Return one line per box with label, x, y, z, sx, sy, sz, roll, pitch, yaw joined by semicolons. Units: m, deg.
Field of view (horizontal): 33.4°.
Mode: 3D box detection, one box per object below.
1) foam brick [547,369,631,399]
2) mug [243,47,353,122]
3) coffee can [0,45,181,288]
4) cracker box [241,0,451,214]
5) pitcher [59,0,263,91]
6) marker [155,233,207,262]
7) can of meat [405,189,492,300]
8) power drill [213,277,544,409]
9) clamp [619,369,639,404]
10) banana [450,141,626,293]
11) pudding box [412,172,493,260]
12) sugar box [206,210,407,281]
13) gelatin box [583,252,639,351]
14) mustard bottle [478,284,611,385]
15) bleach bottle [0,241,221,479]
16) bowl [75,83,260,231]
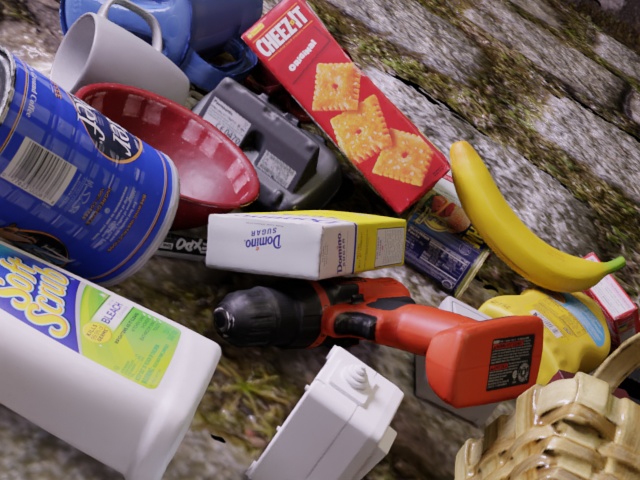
foam brick;0.220;0.150;0.875;0.078;0.051;0.053;19;29;-26
mug;-0.033;-0.184;1.156;0.117;0.093;0.082;-26;53;-31
coffee can;-0.174;-0.043;0.677;0.140;0.103;0.103;35;18;-43
cracker box;0.029;-0.126;1.017;0.213;0.072;0.164;49;5;0
pitcher;-0.136;-0.225;1.067;0.145;0.149;0.242;-5;14;19
marker;-0.099;0.006;0.813;0.120;0.020;0.020;10;33;-39
can of meat;0.120;0.002;1.022;0.084;0.057;0.102;33;26;8
power drill;0.044;0.064;0.742;0.184;0.057;0.188;-4;14;-44
clamp;0.313;0.154;0.988;0.171;0.039;0.120;-3;36;-43
banana;0.185;-0.008;0.976;0.197;0.037;0.069;36;69;-8
pudding box;0.143;-0.036;1.134;0.090;0.039;0.113;26;28;-15
sugar box;-0.005;0.001;0.824;0.093;0.048;0.176;6;2;23
gelatin box;0.289;0.068;1.080;0.089;0.030;0.073;61;-3;45
mustard bottle;0.215;0.084;0.979;0.096;0.058;0.191;44;28;21
bleach bottle;-0.185;0.044;0.605;0.251;0.068;0.102;27;26;-4
bowl;-0.130;-0.057;0.844;0.162;0.055;0.162;27;25;-14
